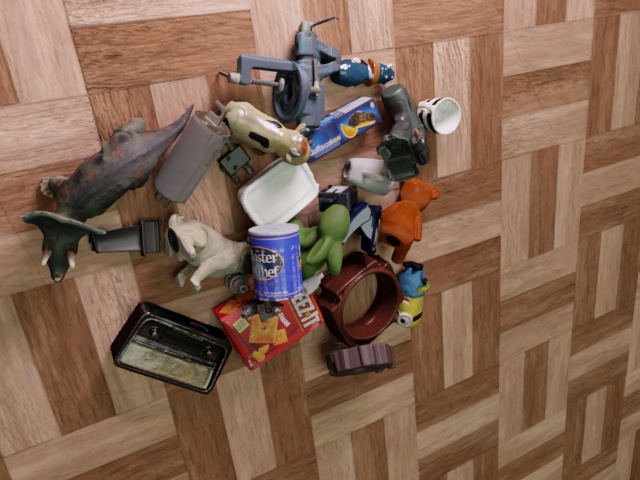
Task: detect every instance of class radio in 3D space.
[{"bbox_3d":[-0.310,0.229,1.146,0.229,0.073,0.131,29,91,-33],"label":"radio"}]

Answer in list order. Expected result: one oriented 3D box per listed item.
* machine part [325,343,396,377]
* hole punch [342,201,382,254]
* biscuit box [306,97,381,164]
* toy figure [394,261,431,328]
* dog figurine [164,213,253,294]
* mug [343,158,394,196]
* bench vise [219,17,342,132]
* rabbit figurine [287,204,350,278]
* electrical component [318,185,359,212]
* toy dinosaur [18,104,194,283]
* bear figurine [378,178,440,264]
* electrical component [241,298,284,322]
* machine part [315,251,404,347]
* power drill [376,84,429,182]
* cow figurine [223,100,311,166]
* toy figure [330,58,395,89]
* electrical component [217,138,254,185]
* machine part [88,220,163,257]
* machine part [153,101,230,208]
[{"bbox_3d":[0.101,0.301,1.337,0.179,0.179,0.056,3,66,-29],"label":"machine part"},{"bbox_3d":[0.085,-0.034,1.245,0.092,0.142,0.115,11,94,-7],"label":"hole punch"},{"bbox_3d":[0.035,-0.243,1.183,0.203,0.059,0.062,-33,119,-15],"label":"biscuit box"},{"bbox_3d":[0.240,0.145,1.412,0.089,0.082,0.180,3,102,-27],"label":"toy figure"},{"bbox_3d":[-0.213,0.007,1.122,0.190,0.121,0.172,-24,122,-35],"label":"dog figurine"},{"bbox_3d":[0.113,-0.147,1.235,0.107,0.110,0.080,11,106,-16],"label":"mug"},{"bbox_3d":[-0.069,-0.332,1.065,0.240,0.129,0.223,-4,106,-33],"label":"bench vise"},{"bbox_3d":[-0.002,-0.003,1.155,0.121,0.159,0.170,21,137,-26],"label":"rabbit figurine"},{"bbox_3d":[0.036,-0.087,1.194,0.075,0.119,0.047,2,112,18],"label":"electrical component"},{"bbox_3d":[-0.362,-0.111,0.936,0.405,0.192,0.131,-46,123,-6],"label":"toy dinosaur"},{"bbox_3d":[0.204,-0.061,1.320,0.120,0.132,0.196,28,58,0],"label":"bear figurine"},{"bbox_3d":[-0.119,0.143,1.129,0.078,0.102,0.045,-25,95,4],"label":"electrical component"},{"bbox_3d":[0.102,0.147,1.322,0.201,0.087,0.200,-37,124,-17],"label":"machine part"},{"bbox_3d":[0.197,-0.219,1.213,0.231,0.086,0.207,62,36,-32],"label":"power drill"},{"bbox_3d":[-0.103,-0.210,1.063,0.195,0.127,0.085,27,81,-23],"label":"cow figurine"},{"bbox_3d":[0.096,-0.367,1.176,0.154,0.064,0.058,-10,73,-30],"label":"toy figure"},{"bbox_3d":[-0.180,-0.164,1.116,0.063,0.021,0.093,-41,121,-10],"label":"electrical component"},{"bbox_3d":[-0.380,0.000,1.054,0.139,0.039,0.084,-4,114,-29],"label":"machine part"},{"bbox_3d":[-0.243,-0.155,1.018,0.079,0.079,0.243,25,117,-32],"label":"machine part"}]
